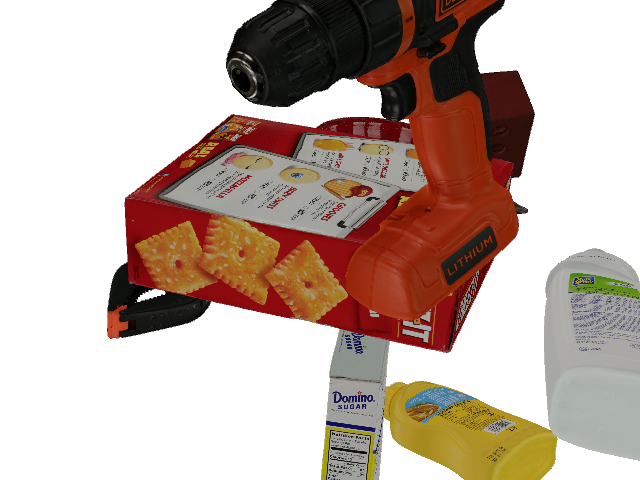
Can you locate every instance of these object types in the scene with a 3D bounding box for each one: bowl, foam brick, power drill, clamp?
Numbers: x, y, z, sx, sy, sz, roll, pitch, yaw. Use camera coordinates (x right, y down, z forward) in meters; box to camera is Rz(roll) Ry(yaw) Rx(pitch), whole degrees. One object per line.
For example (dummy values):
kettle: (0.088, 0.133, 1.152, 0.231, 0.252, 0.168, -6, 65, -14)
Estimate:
bowl: (0.068, -0.087, 1.211, 0.162, 0.055, 0.162, 7, 27, -4)
foam brick: (0.138, -0.092, 0.871, 0.053, 0.051, 0.078, -8, -37, -5)
power drill: (0.039, -0.055, 0.523, 0.184, 0.187, 0.057, -35, 43, -31)
clamp: (-0.136, 0.027, 1.009, 0.165, 0.036, 0.209, 25, 37, 29)

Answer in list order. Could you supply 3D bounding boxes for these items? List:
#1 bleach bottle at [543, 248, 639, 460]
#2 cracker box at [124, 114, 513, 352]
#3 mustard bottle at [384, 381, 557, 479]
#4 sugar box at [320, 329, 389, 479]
bleach bottle: (0.222, 0.068, 0.813, 0.102, 0.068, 0.250, 10, 24, 8)
cracker box: (0.004, -0.012, 0.703, 0.214, 0.072, 0.164, 12, 28, 17)
mustard bottle: (0.125, 0.180, 1.031, 0.096, 0.058, 0.192, -16, 25, -39)
sugar box: (0.025, 0.155, 0.832, 0.048, 0.176, 0.093, 4, 27, 6)
